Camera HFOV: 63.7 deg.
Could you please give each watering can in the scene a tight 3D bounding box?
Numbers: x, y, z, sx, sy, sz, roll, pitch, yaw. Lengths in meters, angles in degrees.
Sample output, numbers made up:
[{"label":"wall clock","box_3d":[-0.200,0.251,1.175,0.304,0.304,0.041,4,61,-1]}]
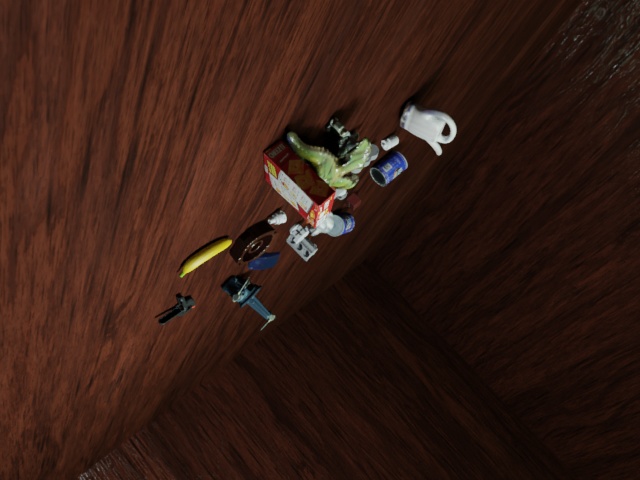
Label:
[{"label":"watering can","box_3d":[0.414,-0.434,2.013,0.105,0.225,0.344,-60,171,-9]}]

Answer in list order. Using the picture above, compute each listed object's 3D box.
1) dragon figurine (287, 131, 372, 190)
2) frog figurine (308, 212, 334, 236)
[{"label":"dragon figurine","box_3d":[0.040,-0.240,1.526,0.244,0.124,0.403,-31,156,-7]},{"label":"frog figurine","box_3d":[0.006,-0.104,2.056,0.141,0.122,0.155,-77,-174,-45]}]
